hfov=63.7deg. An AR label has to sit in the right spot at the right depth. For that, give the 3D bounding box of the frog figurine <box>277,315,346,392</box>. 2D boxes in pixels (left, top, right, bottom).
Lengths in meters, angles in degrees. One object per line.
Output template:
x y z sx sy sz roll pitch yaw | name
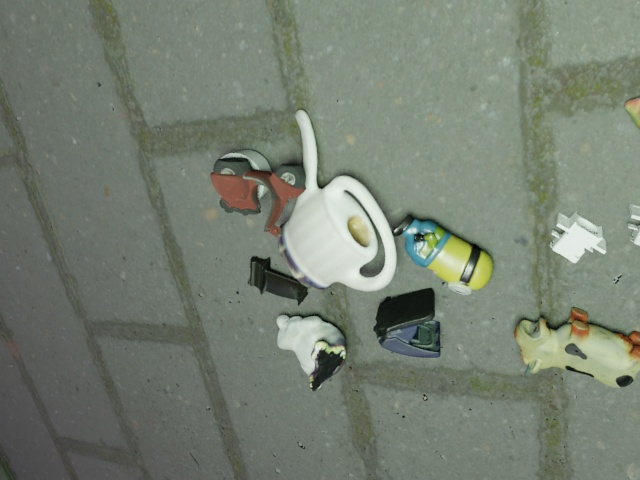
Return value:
-0.021 0.220 1.102 0.161 0.124 0.134 36 144 51 | frog figurine

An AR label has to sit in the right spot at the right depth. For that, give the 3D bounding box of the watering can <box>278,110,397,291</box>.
0.003 -0.048 0.955 0.221 0.105 0.350 -39 78 37 | watering can

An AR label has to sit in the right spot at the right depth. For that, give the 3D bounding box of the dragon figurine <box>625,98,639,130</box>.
0.608 -0.155 0.626 0.411 0.125 0.237 14 136 22 | dragon figurine
